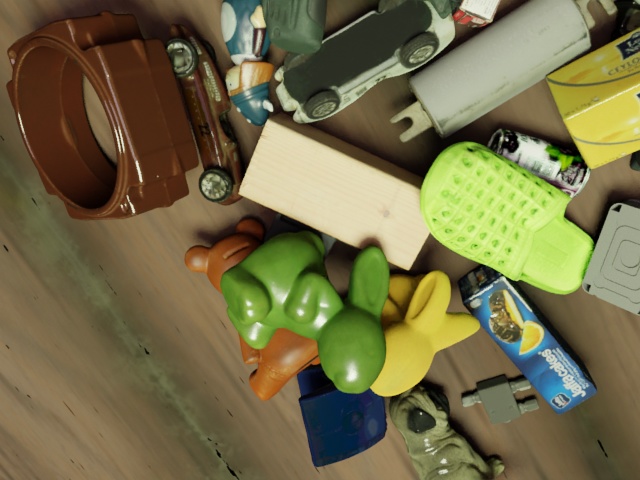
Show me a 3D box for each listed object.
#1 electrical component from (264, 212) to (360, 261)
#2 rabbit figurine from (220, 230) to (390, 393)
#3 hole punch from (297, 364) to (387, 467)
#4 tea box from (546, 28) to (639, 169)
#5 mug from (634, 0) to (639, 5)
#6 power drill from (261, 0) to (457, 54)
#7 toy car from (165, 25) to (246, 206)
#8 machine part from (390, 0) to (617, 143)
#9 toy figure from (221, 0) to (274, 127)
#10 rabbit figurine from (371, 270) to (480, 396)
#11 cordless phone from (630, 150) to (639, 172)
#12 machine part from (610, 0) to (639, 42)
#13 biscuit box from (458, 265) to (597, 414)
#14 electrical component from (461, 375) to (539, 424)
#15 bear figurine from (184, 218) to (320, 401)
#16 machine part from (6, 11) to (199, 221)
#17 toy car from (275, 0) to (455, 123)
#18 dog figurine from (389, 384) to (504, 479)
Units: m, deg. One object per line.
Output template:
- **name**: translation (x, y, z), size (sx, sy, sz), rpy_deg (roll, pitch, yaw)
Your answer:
- **electrical component**: translation (-0.001, -0.002, 0.645), size (0.119, 0.075, 0.047), rpy_deg (25, 110, -6)
- **rabbit figurine**: translation (0.004, 0.078, 0.558), size (0.170, 0.159, 0.121), rpy_deg (42, 148, 20)
- **hole punch**: translation (0.030, 0.226, 0.714), size (0.116, 0.092, 0.142), rpy_deg (-10, 104, 6)
- **tea box**: translation (0.321, -0.149, 0.510), size (0.170, 0.068, 0.098), rpy_deg (-25, 141, 31)
- **mug**: translation (0.321, -0.261, 0.478), size (0.110, 0.081, 0.107), rpy_deg (16, 125, -4)
- **power drill**: translation (0.036, -0.294, 0.507), size (0.207, 0.086, 0.231), rpy_deg (10, 95, 13)
- **toy car**: translation (-0.123, -0.137, 0.603), size (0.053, 0.089, 0.202), rpy_deg (-9, 106, 10)
- **machine part**: translation (0.182, -0.182, 0.560), size (0.243, 0.079, 0.079), rpy_deg (-31, 103, 16)
- **toy figure**: translation (-0.077, -0.202, 0.583), size (0.058, 0.064, 0.154), rpy_deg (1, 97, 0)
- **rabbit figurine**: translation (0.099, 0.113, 0.621), size (0.162, 0.173, 0.121), rpy_deg (-31, 99, 20)
- **cordless phone**: translation (0.401, -0.078, 0.515), size (0.147, 0.184, 0.088), rpy_deg (10, 114, 3)
- **machine part**: translation (0.348, -0.262, 0.536), size (0.084, 0.039, 0.138), rpy_deg (11, 112, 11)
- **biscuit box**: translation (0.256, 0.119, 0.663), size (0.059, 0.063, 0.202), rpy_deg (-39, 101, 19)
- **electrical component**: translation (0.240, 0.216, 0.720), size (0.094, 0.021, 0.063), rpy_deg (-20, 106, 12)
- **bear figurine**: translation (-0.077, 0.083, 0.672), size (0.196, 0.120, 0.132), rpy_deg (48, 153, 15)
- **machine part**: translation (-0.239, -0.124, 0.577), size (0.202, 0.087, 0.200), rpy_deg (0, 111, 36)
- **toy car**: translation (0.044, -0.196, 0.576), size (0.202, 0.056, 0.073), rpy_deg (-26, 81, 15)
- **dog figurine**: translation (0.158, 0.294, 0.682), size (0.121, 0.172, 0.190), rpy_deg (-38, 109, 6)
